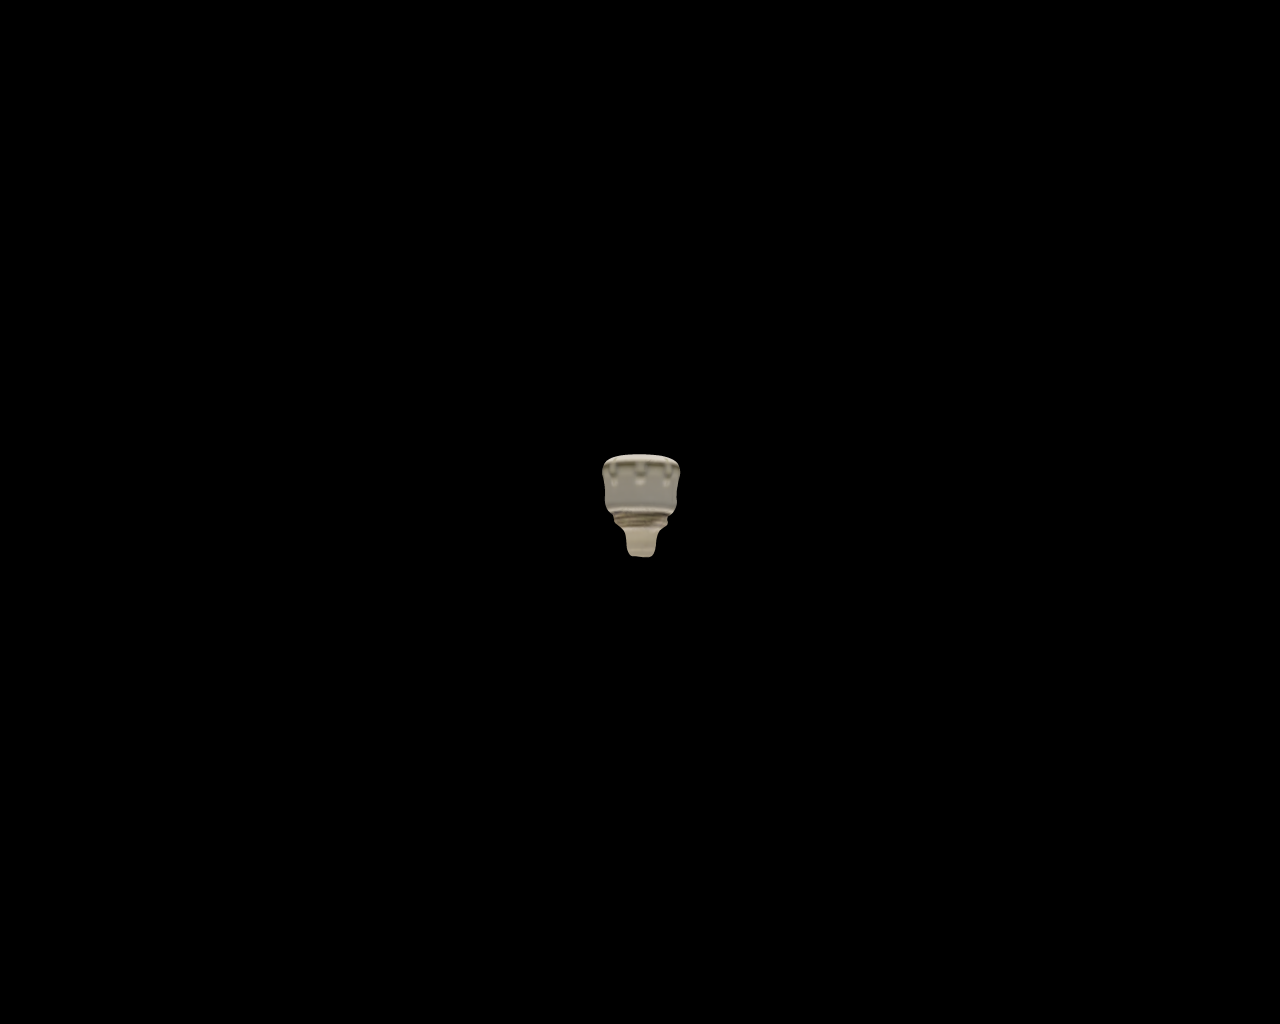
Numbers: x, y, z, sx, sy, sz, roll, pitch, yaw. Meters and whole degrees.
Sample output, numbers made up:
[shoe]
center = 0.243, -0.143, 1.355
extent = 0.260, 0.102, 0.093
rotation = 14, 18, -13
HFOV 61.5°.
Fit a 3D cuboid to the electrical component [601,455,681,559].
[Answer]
[electrical component]
center = 0.001, -0.003, 0.650
extent = 0.048, 0.062, 0.048
rotation = 0, -5, 0
